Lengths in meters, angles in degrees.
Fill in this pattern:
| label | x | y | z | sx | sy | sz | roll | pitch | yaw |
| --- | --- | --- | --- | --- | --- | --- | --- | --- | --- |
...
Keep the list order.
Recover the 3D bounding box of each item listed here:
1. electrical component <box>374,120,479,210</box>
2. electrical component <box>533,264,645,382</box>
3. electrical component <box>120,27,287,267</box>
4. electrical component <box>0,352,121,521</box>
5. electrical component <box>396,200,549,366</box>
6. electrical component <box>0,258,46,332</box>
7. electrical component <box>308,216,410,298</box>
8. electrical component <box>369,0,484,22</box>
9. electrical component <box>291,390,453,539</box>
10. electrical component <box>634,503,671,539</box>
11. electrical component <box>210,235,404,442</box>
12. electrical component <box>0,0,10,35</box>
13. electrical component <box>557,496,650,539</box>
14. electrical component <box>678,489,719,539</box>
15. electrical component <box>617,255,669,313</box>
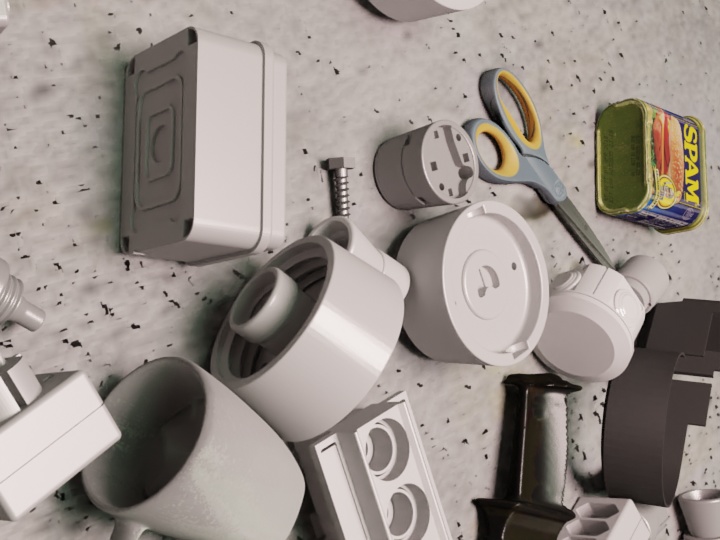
| label | x | y | z | sx | sy | sz | roll | pitch | yaw |
| --- | --- | --- | --- | --- | --- | --- | --- | --- | --- |
| electrical component | 0.043 | -0.067 | 0.712 | 0.055 | 0.047 | 0.055 | 8 | 78 | -43 |
| electrical component | 0.167 | 0.039 | 0.793 | 0.080 | 0.080 | 0.051 | 59 | 45 | -20 |
| electrical component | -0.082 | -0.062 | 0.570 | 0.057 | 0.078 | 0.113 | 7 | 79 | -40 |
| electrical component | -0.163 | 0.064 | 0.495 | 0.066 | 0.047 | 0.076 | -40 | 111 | -40 |
| electrical component | 0.069 | 0.012 | 0.716 | 0.108 | 0.060 | 0.108 | 8 | 78 | -43 |
| electrical component | -0.175 | 0.010 | 0.501 | 0.061 | 0.035 | 0.035 | 38 | 59 | -37 |
| electrical component | 0.000 | 0.000 | 0.666 | 0.065 | 0.044 | 0.044 | 33 | 62 | -41 |
| electrical component | 0.035 | -0.219 | 0.719 | 0.108 | 0.060 | 0.108 | 8 | 78 | -43 |
| electrical component | 0.008 | 0.143 | 0.636 | 0.079 | 0.063 | 0.121 | -25 | 101 | -43 |
| electrical component | 0.220 | 0.197 | 0.848 | 0.046 | 0.040 | 0.040 | -17 | 95 | -50 |
| electrical component | -0.036 | 0.031 | 0.584 | 0.060 | 0.108 | 0.108 | 38 | 59 | -26 |
| electrical component | -0.190 | -0.135 | 0.465 | 0.048 | 0.100 | 0.099 | -10 | 91 | -31 |
| electrical component | 0.181 | 0.225 | 0.800 | 0.083 | 0.047 | 0.075 | -47 | 115 | -37 |
| electrical component | 0.297 | 0.218 | 0.914 | 0.045 | 0.045 | 0.055 | -7 | 89 | -44 |
| electrical component | 0.220 | 0.020 | 0.873 | 0.078 | 0.040 | 0.040 | -40 | 111 | -40 |
